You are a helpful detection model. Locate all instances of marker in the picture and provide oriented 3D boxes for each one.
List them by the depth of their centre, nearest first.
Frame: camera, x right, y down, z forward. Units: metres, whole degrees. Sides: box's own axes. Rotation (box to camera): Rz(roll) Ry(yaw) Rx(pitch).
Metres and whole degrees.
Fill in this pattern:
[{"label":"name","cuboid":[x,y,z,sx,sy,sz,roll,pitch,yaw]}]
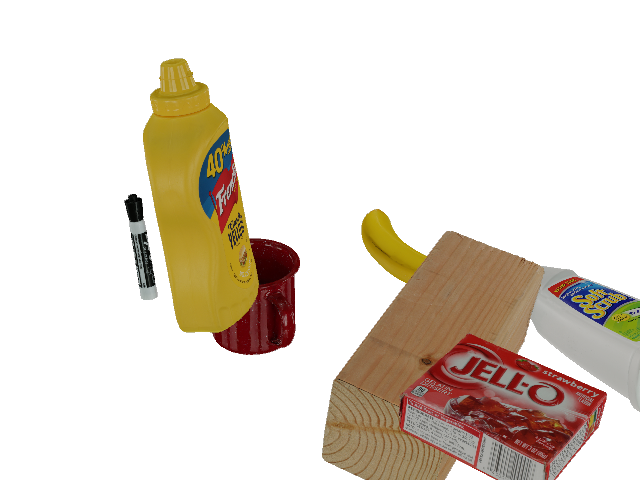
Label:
[{"label":"marker","cuboid":[-0.196,0.007,1.169,0.020,0.121,0.020,-5,21,2]}]

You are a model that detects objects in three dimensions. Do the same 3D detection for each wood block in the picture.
[{"label":"wood block","cuboid":[0.091,0.092,0.830,0.091,0.090,0.205,22,41,19]}]

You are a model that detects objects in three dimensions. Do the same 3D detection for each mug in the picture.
[{"label":"mug","cuboid":[-0.058,0.060,1.014,0.093,0.081,0.117,-19,34,-30]}]

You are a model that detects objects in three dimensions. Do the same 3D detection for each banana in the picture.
[{"label":"banana","cuboid":[0.089,0.012,1.182,0.069,0.037,0.198,2,23,-34]}]

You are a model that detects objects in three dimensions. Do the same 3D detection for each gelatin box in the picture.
[{"label":"gelatin box","cuboid":[0.098,0.092,0.581,0.089,0.030,0.073,24,37,30]}]

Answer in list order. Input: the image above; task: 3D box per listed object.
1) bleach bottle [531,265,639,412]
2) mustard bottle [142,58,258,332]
[{"label":"bleach bottle","cuboid":[0.258,0.080,1.043,0.102,0.068,0.251,-16,24,-25]},{"label":"mustard bottle","cuboid":[-0.089,-0.036,0.770,0.058,0.191,0.096,-1,25,16]}]
